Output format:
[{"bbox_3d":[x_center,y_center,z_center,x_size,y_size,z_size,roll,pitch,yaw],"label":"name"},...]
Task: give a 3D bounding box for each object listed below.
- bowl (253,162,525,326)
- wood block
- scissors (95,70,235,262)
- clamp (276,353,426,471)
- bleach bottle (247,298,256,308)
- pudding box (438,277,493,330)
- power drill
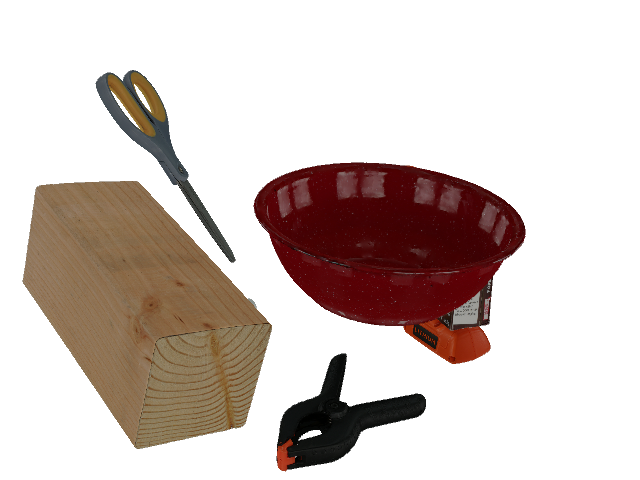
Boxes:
[{"bbox_3d":[0.039,0.006,0.644,0.162,0.055,0.162,4,24,-2],"label":"bowl"},{"bbox_3d":[-0.133,0.044,0.774,0.090,0.091,0.206,-5,33,-37],"label":"wood block"},{"bbox_3d":[-0.133,-0.077,0.977,0.016,0.201,0.096,-28,26,20],"label":"scissors"},{"bbox_3d":[0.011,0.174,1.094,0.171,0.039,0.120,-21,32,-35],"label":"clamp"},{"bbox_3d":[-0.198,0.113,1.475,0.250,0.068,0.103,-11,25,-42],"label":"bleach bottle"},{"bbox_3d":[0.104,0.014,0.886,0.039,0.090,0.114,-4,16,-19],"label":"pudding box"},{"bbox_3d":[0.134,0.027,1.091,0.057,0.188,0.185,-15,25,-23],"label":"power drill"}]
